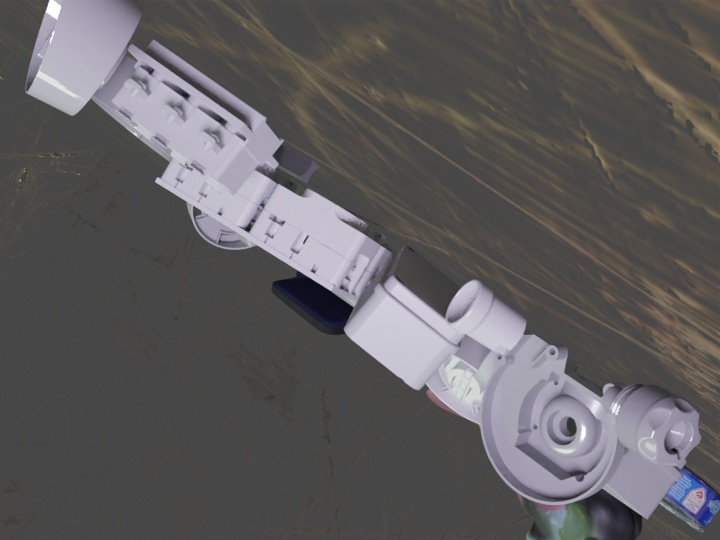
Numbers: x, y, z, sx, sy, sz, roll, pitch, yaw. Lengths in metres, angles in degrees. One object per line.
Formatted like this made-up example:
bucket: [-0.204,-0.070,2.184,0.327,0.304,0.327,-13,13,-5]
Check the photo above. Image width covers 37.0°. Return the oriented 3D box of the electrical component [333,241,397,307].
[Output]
electrical component: [0.000,0.000,1.003,0.096,0.061,0.061,33,174,47]

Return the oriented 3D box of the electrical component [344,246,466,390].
electrical component: [0.040,0.034,0.843,0.078,0.057,0.113,39,-163,-3]

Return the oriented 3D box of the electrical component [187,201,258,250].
electrical component: [-0.136,-0.072,1.159,0.099,0.099,0.064,41,-179,-31]

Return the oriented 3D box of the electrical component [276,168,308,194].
electrical component: [-0.121,-0.084,1.034,0.138,0.073,0.052,37,176,10]

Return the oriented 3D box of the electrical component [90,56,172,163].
electrical component: [-0.183,-0.147,0.965,0.108,0.060,0.108,38,176,3]

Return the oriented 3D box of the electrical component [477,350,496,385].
electrical component: [0.129,0.084,0.884,0.047,0.055,0.055,40,177,20]

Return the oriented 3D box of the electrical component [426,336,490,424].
electrical component: [0.101,0.096,0.976,0.099,0.064,0.099,25,136,26]

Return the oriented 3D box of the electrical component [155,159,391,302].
electrical component: [-0.066,-0.046,0.921,0.186,0.060,0.105,31,-179,20]

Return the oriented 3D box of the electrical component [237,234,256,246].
electrical component: [-0.102,-0.074,1.103,0.076,0.066,0.047,70,165,-16]

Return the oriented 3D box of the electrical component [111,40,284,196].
electrical component: [-0.129,-0.116,0.834,0.121,0.063,0.078,36,175,21]

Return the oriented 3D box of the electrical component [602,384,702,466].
electrical component: [0.173,0.090,0.654,0.043,0.043,0.062,40,176,-30]

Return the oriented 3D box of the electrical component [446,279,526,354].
electrical component: [0.092,0.035,0.779,0.046,0.040,0.040,34,177,-17]

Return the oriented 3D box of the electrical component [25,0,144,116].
electrical component: [-0.192,-0.157,0.725,0.064,0.099,0.099,33,178,-24]

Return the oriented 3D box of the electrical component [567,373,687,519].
electrical component: [0.199,0.140,0.866,0.113,0.057,0.078,41,175,-33]
